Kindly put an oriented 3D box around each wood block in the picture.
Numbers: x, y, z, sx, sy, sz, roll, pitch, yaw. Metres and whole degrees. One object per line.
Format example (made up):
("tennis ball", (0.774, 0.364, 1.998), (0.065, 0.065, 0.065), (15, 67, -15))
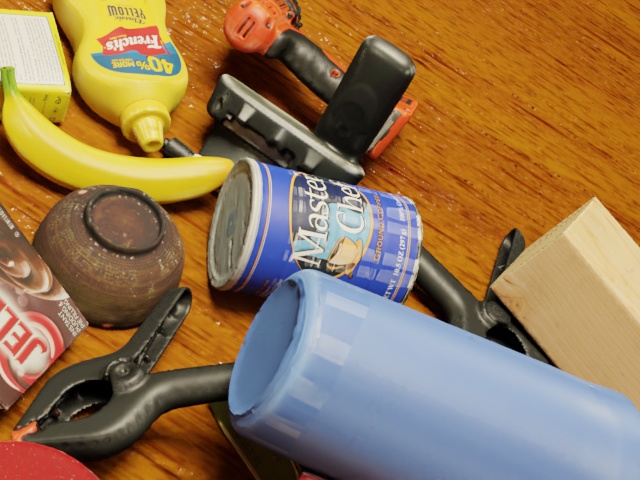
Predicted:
("wood block", (0.254, 0.080, 0.896), (0.206, 0.091, 0.090), (50, 38, 3))

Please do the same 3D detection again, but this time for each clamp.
("clamp", (0.130, 0.064, 0.902), (0.164, 0.036, 0.210), (10, 50, -27))
("clamp", (-0.127, 0.091, 0.711), (0.171, 0.039, 0.120), (-20, 34, -21))

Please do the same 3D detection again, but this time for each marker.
("marker", (-0.082, -0.048, 0.891), (0.121, 0.020, 0.020), (35, 44, 1))

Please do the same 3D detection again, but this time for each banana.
("banana", (-0.164, -0.064, 0.828), (0.197, 0.070, 0.037), (22, 13, -19))

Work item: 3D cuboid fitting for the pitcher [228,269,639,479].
("pitcher", (0.068, 0.110, 0.675), (0.242, 0.149, 0.145), (26, 54, -18))

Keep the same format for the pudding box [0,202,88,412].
("pudding box", (-0.215, 0.042, 0.690), (0.113, 0.039, 0.090), (57, 40, -17))

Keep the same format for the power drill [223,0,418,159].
("power drill", (0.003, -0.161, 0.990), (0.187, 0.057, 0.184), (38, 20, -2))

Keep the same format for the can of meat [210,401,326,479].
("can of meat", (-0.018, 0.124, 0.753), (0.083, 0.058, 0.102), (-23, 66, -39))

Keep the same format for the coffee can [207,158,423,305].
("coffee can", (-0.005, 0.001, 0.833), (0.140, 0.103, 0.103), (12, 48, -21))

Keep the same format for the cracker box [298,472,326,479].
("cracker box", (0.057, 0.253, 0.609), (0.214, 0.072, 0.164), (20, 64, 8))

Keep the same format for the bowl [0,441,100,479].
("bowl", (-0.170, 0.161, 0.591), (0.162, 0.055, 0.162), (16, 23, -7))

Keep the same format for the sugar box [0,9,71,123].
("sugar box", (-0.290, -0.139, 0.832), (0.175, 0.048, 0.093), (-3, 54, -28))

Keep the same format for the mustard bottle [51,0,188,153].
("mustard bottle", (-0.164, -0.152, 0.906), (0.096, 0.058, 0.192), (0, 53, -31))
